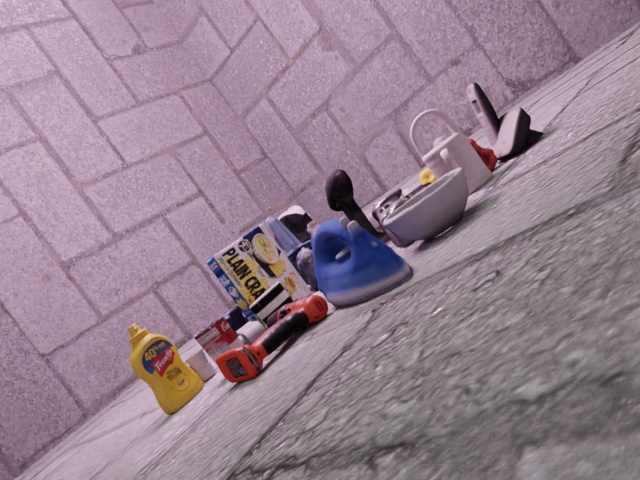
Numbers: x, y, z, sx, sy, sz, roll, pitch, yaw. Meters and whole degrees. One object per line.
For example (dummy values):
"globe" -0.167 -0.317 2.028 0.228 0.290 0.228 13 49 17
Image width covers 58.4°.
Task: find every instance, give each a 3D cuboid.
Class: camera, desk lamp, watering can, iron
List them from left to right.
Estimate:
"desk lamp" -0.033 -0.001 1.637 0.118 0.213 0.203 -36 3 11
"iron" 0.051 0.019 0.932 0.119 0.141 0.258 -37 3 -20
"camera" 0.182 -0.063 1.159 0.137 0.101 0.143 -36 3 2
"watering can" 0.264 -0.184 1.205 0.101 0.194 0.173 -36 3 -5

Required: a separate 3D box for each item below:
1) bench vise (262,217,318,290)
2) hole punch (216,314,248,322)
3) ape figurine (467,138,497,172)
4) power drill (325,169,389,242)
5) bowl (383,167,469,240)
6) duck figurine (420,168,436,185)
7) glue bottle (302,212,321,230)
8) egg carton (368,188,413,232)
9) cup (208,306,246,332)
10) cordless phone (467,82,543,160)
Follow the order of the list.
"bench vise" -0.053 0.019 1.467 0.122 0.220 0.207 -38 3 -29
"hole punch" -0.203 0.208 1.464 0.101 0.091 0.108 -36 3 -2
"ape figurine" 0.345 -0.183 1.267 0.077 0.092 0.076 -35 3 23
"power drill" 0.085 -0.071 1.391 0.076 0.208 0.229 -36 3 -7
"bowl" 0.196 -0.049 0.995 0.167 0.075 0.167 -36 2 2
"duck figurine" 0.272 -0.132 1.378 0.078 0.086 0.104 -37 3 -19
"glue bottle" 0.013 0.005 1.363 0.078 0.173 0.037 -35 3 13
"egg carton" 0.195 -0.071 1.492 0.150 0.069 0.107 -34 4 46
"cup" -0.194 0.208 1.291 0.092 0.095 0.117 -37 3 -20
"cordless phone" 0.387 -0.272 1.263 0.094 0.185 0.147 -36 3 -5
